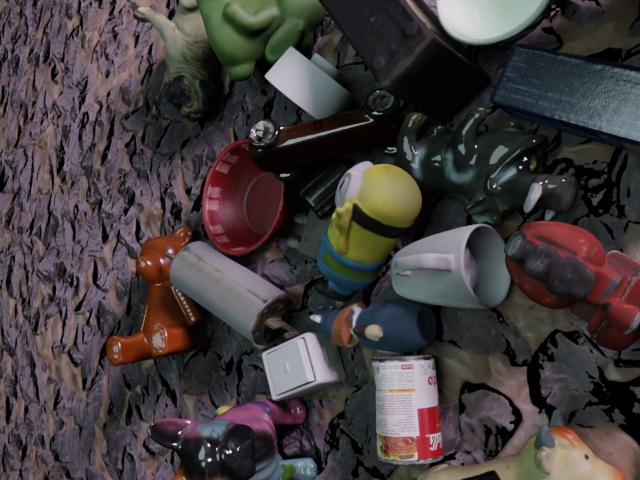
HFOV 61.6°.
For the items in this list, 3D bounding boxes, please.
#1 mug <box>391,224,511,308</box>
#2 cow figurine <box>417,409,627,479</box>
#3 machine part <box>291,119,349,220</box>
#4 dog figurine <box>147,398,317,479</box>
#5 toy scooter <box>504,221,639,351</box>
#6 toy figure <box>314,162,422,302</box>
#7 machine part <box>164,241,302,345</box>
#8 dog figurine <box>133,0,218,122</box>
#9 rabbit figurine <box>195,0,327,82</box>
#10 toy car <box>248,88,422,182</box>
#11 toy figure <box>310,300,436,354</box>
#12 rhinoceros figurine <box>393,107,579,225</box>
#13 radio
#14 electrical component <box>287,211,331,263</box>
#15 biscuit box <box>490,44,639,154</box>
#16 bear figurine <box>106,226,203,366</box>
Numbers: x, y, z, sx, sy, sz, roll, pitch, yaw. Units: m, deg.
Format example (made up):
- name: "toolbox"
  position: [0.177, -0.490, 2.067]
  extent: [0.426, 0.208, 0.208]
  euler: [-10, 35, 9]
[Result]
- name: "mug"
  position: [0.117, 0.032, 0.539]
  extent: [0.107, 0.109, 0.080]
  euler: [-15, 78, 51]
- name: "cow figurine"
  position: [0.173, 0.229, 0.480]
  extent: [0.195, 0.085, 0.127]
  euler: [-24, 76, 35]
- name: "machine part"
  position: [-0.010, -0.093, 0.690]
  extent: [0.084, 0.039, 0.139]
  euler: [-43, 58, 13]
- name: "dog figurine"
  position: [-0.117, 0.244, 0.620]
  extent: [0.192, 0.219, 0.108]
  euler: [-17, 70, 35]
- name: "toy scooter"
  position: [0.219, 0.039, 0.433]
  extent: [0.184, 0.135, 0.075]
  euler: [38, 109, 37]
- name: "toy figure"
  position: [0.048, -0.006, 0.589]
  extent: [0.082, 0.089, 0.180]
  euler: [-89, 10, -48]
- name: "machine part"
  position: [-0.121, 0.068, 0.722]
  extent: [0.243, 0.079, 0.079]
  euler: [27, 101, 30]
- name: "dog figurine"
  position: [-0.180, -0.299, 0.837]
  extent: [0.172, 0.121, 0.190]
  euler: [-33, 79, 34]
- name: "rabbit figurine"
  position: [-0.065, -0.296, 0.724]
  extent: [0.170, 0.121, 0.159]
  euler: [-17, 77, 20]
- name: "toy car"
  position: [0.014, -0.121, 0.618]
  extent: [0.202, 0.089, 0.053]
  euler: [-13, 60, 16]
- name: "toy figure"
  position: [0.052, 0.096, 0.601]
  extent: [0.155, 0.064, 0.058]
  euler: [-9, 64, 42]
- name: "rhinoceros figurine"
  position: [0.157, -0.071, 0.537]
  extent: [0.191, 0.073, 0.112]
  euler: [16, 92, 39]
- name: "radio"
  position: [0.075, -0.242, 0.589]
  extent: [0.073, 0.131, 0.230]
  euler: [-45, 59, 27]
- name: "electrical component"
  position: [-0.001, -0.002, 0.687]
  extent: [0.094, 0.021, 0.063]
  euler: [20, 96, 38]
- name: "biscuit box"
  position: [0.256, -0.119, 0.473]
  extent: [0.203, 0.059, 0.062]
  euler: [31, 104, 37]
- name: "bear figurine"
  position: [-0.243, 0.077, 0.806]
  extent: [0.120, 0.132, 0.195]
  euler: [-13, 81, 22]
